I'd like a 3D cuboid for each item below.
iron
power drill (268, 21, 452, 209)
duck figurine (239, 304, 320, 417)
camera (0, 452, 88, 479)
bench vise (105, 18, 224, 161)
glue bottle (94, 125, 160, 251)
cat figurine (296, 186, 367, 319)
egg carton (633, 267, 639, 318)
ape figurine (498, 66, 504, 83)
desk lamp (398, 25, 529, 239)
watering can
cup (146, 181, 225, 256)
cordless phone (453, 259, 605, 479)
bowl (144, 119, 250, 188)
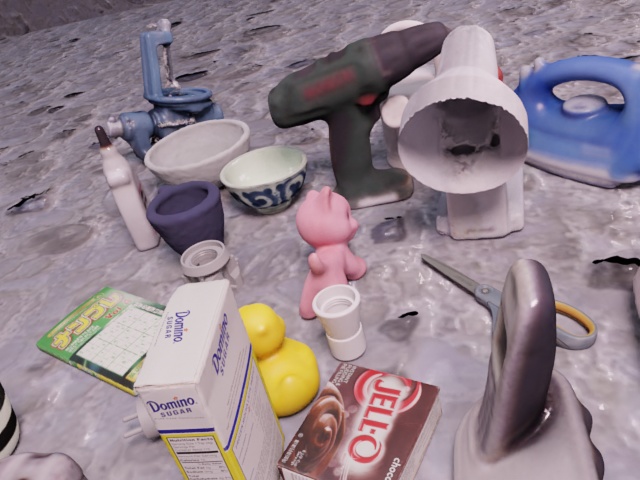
[{"bbox_3d":[0.318,-0.165,0.705,0.119,0.142,0.257,-35,38,-27],"label":"iron"},{"bbox_3d":[0.059,-0.150,0.723,0.229,0.209,0.075,-10,34,7],"label":"power drill"},{"bbox_3d":[-0.047,0.099,0.513,0.078,0.086,0.104,-27,35,-17],"label":"duck figurine"},{"bbox_3d":[-0.250,0.223,0.398,0.136,0.101,0.143,-7,34,11],"label":"camera"},{"bbox_3d":[-0.276,-0.254,0.994,0.121,0.220,0.208,9,41,32],"label":"bench vise"},{"bbox_3d":[-0.261,-0.073,0.767,0.037,0.173,0.078,-20,34,-7],"label":"glue bottle"},{"bbox_3d":[0.006,0.002,0.605,0.067,0.118,0.128,-5,35,15],"label":"cat figurine"},{"bbox_3d":[0.307,0.063,0.444,0.107,0.069,0.150,-3,35,18],"label":"egg carton"},{"bbox_3d":[0.252,-0.212,0.845,0.077,0.092,0.076,0,37,22],"label":"ape figurine"},{"bbox_3d":[0.160,-0.104,0.613,0.117,0.214,0.203,-2,36,19],"label":"desk lamp"},{"bbox_3d":[0.128,-0.195,0.776,0.101,0.194,0.172,-11,34,6],"label":"watering can"},{"bbox_3d":[-0.164,-0.017,0.720,0.092,0.095,0.117,-32,37,-24],"label":"cup"},{"bbox_3d":[0.119,0.116,0.334,0.094,0.185,0.147,-7,34,12],"label":"cordless phone"},{"bbox_3d":[-0.181,-0.122,0.898,0.167,0.075,0.167,-10,34,7],"label":"bowl"}]
